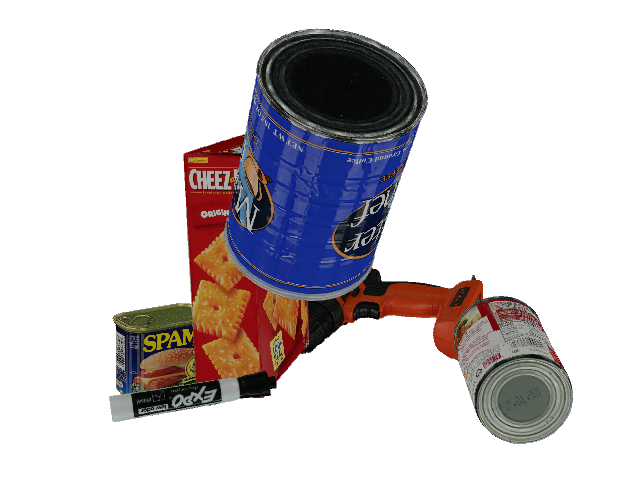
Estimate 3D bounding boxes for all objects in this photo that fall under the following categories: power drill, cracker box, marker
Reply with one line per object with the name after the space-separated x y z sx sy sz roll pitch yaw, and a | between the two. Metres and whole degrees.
0.070 0.078 1.148 0.188 0.057 0.184 9 29 22 | power drill
-0.061 0.016 0.977 0.072 0.214 0.164 2 12 14 | cracker box
-0.092 0.112 0.775 0.121 0.020 0.020 -8 2 -12 | marker

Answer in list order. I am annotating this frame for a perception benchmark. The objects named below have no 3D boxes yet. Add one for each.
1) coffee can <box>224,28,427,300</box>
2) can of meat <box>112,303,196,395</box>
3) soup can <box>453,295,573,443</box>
0.000 -0.045 0.669 0.102 0.103 0.140 0 -43 -16 | coffee can
-0.174 0.121 1.165 0.101 0.084 0.058 -8 18 -36 | can of meat
0.135 0.089 0.756 0.068 0.068 0.102 0 20 -1 | soup can
